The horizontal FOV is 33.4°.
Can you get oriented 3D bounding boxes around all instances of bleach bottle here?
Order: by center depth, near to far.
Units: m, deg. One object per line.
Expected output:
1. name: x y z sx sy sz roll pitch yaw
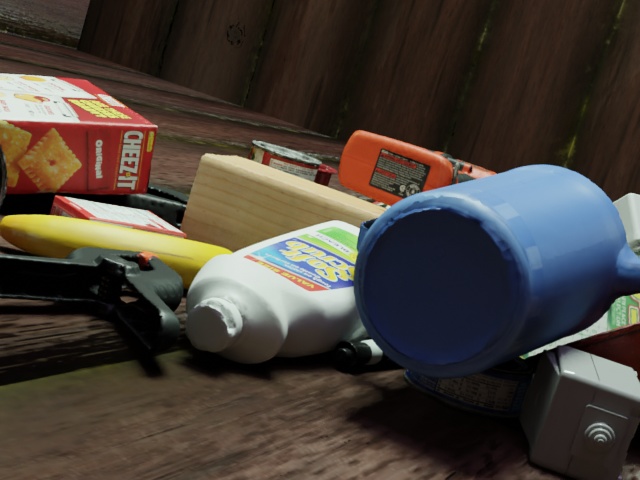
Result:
1. bleach bottle: -0.013 0.042 0.729 0.103 0.068 0.250 34 17 15

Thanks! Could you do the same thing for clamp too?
1. clamp: -0.139 0.026 0.659 0.120 0.039 0.171 23 4 -5
2. clamp: -0.198 -0.045 0.990 0.210 0.036 0.164 20 11 38

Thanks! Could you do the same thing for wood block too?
1. wood block: -0.006 0.001 0.909 0.206 0.090 0.090 20 8 16

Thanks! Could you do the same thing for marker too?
1. marker: 0.046 0.079 0.756 0.020 0.020 0.120 23 10 31

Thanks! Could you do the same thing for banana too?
1. banana: -0.131 0.013 0.779 0.197 0.037 0.070 13 -7 -37

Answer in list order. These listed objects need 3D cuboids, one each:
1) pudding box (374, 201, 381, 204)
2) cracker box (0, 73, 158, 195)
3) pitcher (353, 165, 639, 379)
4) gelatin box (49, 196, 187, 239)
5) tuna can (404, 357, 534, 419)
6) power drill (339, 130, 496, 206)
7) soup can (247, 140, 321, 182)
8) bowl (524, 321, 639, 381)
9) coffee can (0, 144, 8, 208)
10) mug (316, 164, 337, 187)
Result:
1. pudding box: 0.080 -0.006 1.165 0.089 0.039 0.114 -24 33 -29
2. cracker box: -0.271 -0.092 0.905 0.213 0.072 0.164 -1 22 -35
3. pitcher: 0.106 0.016 0.708 0.145 0.149 0.242 60 24 10
4. gelatin box: -0.161 -0.007 0.847 0.089 0.030 0.073 11 10 -37
5. tuna can: 0.103 0.092 0.740 0.086 0.034 0.086 16 8 -3
6. power drill: 0.093 -0.062 1.006 0.185 0.057 0.187 21 10 28
7. soup can: -0.046 -0.035 1.006 0.068 0.102 0.068 17 9 -3
8. bowl: 0.229 0.092 0.768 0.162 0.055 0.162 -14 -13 -4
9. coffee can: -0.277 -0.054 0.675 0.102 0.103 0.141 8 13 -47
10. mug: -0.038 -0.051 1.187 0.093 0.081 0.117 18 9 3
